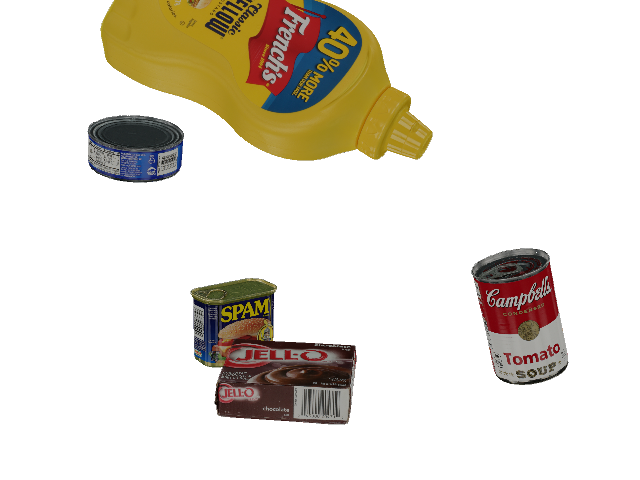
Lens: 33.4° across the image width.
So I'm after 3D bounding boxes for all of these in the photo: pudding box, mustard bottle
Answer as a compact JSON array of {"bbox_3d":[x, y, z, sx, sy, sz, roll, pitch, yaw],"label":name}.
[{"bbox_3d":[-0.027,0.119,0.915,0.113,0.039,0.090,5,19,3],"label":"pudding box"},{"bbox_3d":[-0.023,-0.099,0.610,0.192,0.096,0.058,30,-26,11],"label":"mustard bottle"}]

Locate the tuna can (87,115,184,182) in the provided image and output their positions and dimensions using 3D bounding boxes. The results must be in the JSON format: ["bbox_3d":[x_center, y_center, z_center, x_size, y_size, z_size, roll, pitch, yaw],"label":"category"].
[{"bbox_3d":[-0.168,-0.083,0.968,0.086,0.034,0.086,6,25,-3],"label":"tuna can"}]

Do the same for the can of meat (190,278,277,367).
[{"bbox_3d":[-0.102,0.097,1.266,0.101,0.084,0.058,-10,18,-37],"label":"can of meat"}]

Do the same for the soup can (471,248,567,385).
[{"bbox_3d":[0.176,0.067,0.937,0.068,0.102,0.068,-13,17,4],"label":"soup can"}]
